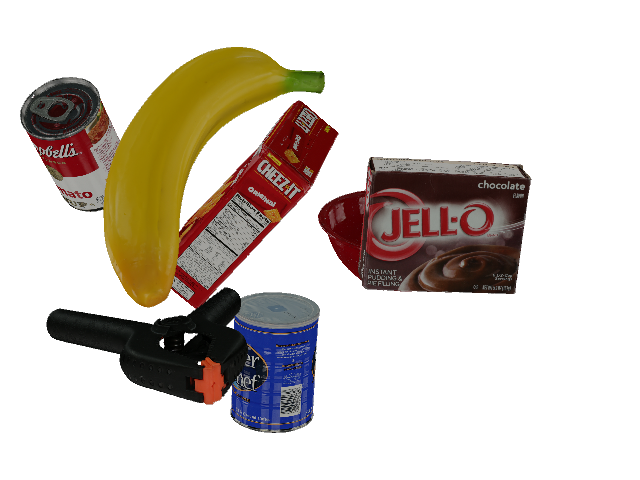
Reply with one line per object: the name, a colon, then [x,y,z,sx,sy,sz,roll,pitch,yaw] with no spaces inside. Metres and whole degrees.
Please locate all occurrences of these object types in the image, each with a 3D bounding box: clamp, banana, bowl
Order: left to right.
clamp: [-0.105,0.076,0.826,0.164,0.036,0.210,-10,15,-28]
banana: [-0.064,-0.047,0.531,0.070,0.037,0.197,17,46,15]
bowl: [0.077,0.005,1.017,0.162,0.055,0.162,2,23,-1]

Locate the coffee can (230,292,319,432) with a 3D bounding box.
coffee can: [-0.055,0.145,1.285,0.103,0.140,0.103,3,18,-1]

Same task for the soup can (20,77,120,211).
soup can: [-0.207,-0.081,0.916,0.068,0.068,0.102,0,-35,10]

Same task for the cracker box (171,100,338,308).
cracker box: [-0.084,-0.044,1.216,0.072,0.214,0.164,39,27,-9]

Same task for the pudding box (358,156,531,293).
pudding box: [0.087,-0.011,0.758,0.113,0.090,0.039,1,24,-4]
